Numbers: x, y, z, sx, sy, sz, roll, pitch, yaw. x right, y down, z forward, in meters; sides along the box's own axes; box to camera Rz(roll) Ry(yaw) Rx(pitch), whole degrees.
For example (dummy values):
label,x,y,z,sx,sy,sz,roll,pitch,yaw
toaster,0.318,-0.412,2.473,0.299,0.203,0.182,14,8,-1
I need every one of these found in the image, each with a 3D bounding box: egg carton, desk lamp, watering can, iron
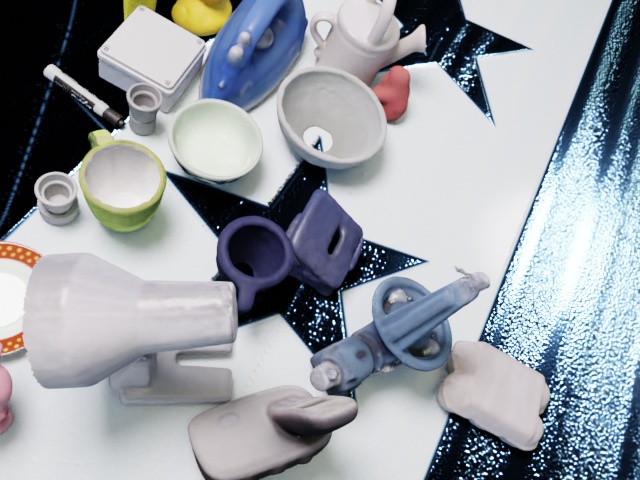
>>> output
label,x,y,z,sx,sy,sz,roll,pitch,yaw
egg carton,0.229,0.202,0.752,0.150,0.069,0.107,29,59,-6
desk lamp,-0.169,0.092,0.564,0.204,0.213,0.118,4,65,-19
watering can,0.076,-0.316,0.863,0.173,0.193,0.101,-13,71,-26
iron,-0.093,-0.285,0.813,0.119,0.141,0.258,28,59,-7

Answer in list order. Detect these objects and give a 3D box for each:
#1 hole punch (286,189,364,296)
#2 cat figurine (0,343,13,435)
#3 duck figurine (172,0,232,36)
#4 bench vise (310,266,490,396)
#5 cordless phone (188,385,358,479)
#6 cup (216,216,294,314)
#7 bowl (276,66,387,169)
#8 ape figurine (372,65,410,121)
label,x,y,z,sx,sy,sz,roll,pitch,yaw
hole punch,0.007,0.003,0.746,0.101,0.091,0.109,29,59,-6
cat figurine,-0.336,0.157,0.525,0.067,0.117,0.128,48,59,5
duck figurine,-0.170,-0.361,0.851,0.077,0.086,0.105,46,59,4
bench vise,0.095,0.114,0.653,0.121,0.219,0.208,43,59,2
cordless phone,-0.049,0.191,0.581,0.148,0.185,0.094,-15,72,-26
cup,-0.088,0.042,0.689,0.092,0.094,0.118,15,62,-14
bowl,0.009,-0.166,0.836,0.168,0.074,0.167,9,63,-17
ape figurine,0.114,-0.237,0.901,0.078,0.092,0.076,-14,72,-26
